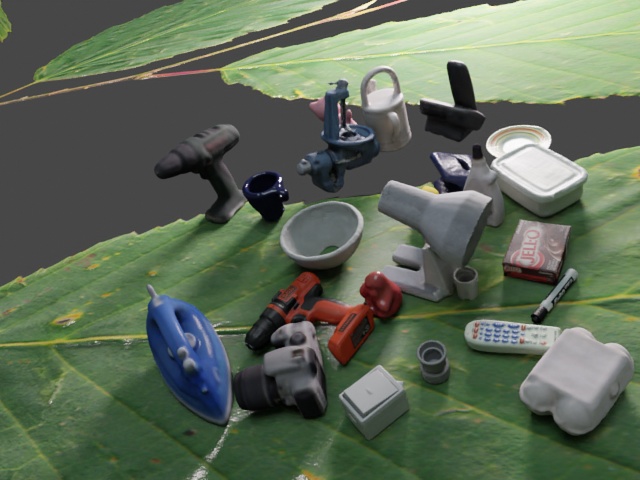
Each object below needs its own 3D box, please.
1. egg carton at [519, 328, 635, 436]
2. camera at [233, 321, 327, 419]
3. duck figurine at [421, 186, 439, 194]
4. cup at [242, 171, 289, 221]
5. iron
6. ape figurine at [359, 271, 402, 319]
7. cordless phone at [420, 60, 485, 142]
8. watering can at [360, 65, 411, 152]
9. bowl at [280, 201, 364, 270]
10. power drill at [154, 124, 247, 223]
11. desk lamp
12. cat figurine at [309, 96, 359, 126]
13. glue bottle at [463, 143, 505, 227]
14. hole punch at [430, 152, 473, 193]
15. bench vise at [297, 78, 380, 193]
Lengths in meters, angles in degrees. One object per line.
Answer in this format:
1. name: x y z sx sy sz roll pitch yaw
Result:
1. egg carton: 0.351 0.191 0.780 0.107 0.069 0.150 26 58 40
2. camera: -0.066 0.205 0.903 0.136 0.101 0.143 -15 40 6
3. duck figurine: 0.213 -0.067 1.110 0.077 0.086 0.104 -18 40 2
4. cup: -0.103 -0.087 1.248 0.117 0.095 0.092 18 53 36
5. iron: -0.227 0.183 0.960 0.119 0.142 0.257 -31 42 -14
6. ape figurine: 0.100 0.088 0.976 0.076 0.092 0.077 -17 40 3
7. cordless phone: 0.291 -0.330 1.296 0.147 0.185 0.094 24 57 39
8. watering can: 0.142 -0.313 1.328 0.101 0.194 0.172 -36 43 -19
9. bowl: 0.010 0.004 1.118 0.167 0.075 0.167 -11 41 10
10. power drill: -0.249 -0.145 1.282 0.075 0.209 0.230 12 49 32
11. desk lamp: 0.182 0.000 0.947 0.202 0.214 0.118 14 50 33
12. cat figurine: 0.037 -0.312 1.428 0.067 0.118 0.127 -41 45 -23
13. glue bottle: 0.295 -0.103 1.050 0.077 0.173 0.037 19 54 37
14. hole punch: 0.281 -0.135 1.155 0.101 0.091 0.108 -18 40 2
15. bench vise: 0.038 -0.223 1.248 0.121 0.220 0.208 14 51 34
